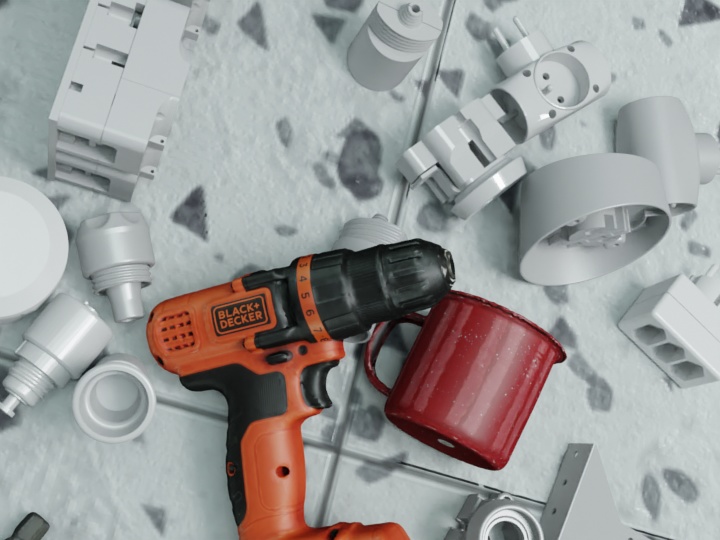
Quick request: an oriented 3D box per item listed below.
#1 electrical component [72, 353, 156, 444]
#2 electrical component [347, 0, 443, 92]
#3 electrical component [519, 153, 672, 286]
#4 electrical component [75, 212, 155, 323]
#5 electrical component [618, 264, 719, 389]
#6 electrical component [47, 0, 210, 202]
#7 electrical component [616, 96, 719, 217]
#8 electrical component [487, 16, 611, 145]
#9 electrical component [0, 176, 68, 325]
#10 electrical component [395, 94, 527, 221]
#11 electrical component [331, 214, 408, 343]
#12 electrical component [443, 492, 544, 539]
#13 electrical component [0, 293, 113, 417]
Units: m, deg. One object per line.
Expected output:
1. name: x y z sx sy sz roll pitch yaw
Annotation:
1. electrical component: -0.136 0.068 0.603 0.044 0.065 0.044 -1 95 -10
2. electrical component: 0.023 -0.150 0.693 0.043 0.081 0.043 4 76 -16
3. electrical component: 0.150 -0.033 0.698 0.099 0.099 0.064 3 70 -16
4. electrical component: -0.141 -0.001 0.630 0.043 0.043 0.062 -11 82 -19
5. electrical component: 0.229 0.029 0.731 0.066 0.047 0.076 44 69 -3
6. electrical component: -0.126 -0.144 0.635 0.060 0.105 0.186 18 73 -12
7. electrical component: 0.225 -0.078 0.757 0.079 0.043 0.077 -1 78 -17
8. electrical component: 0.120 -0.137 0.739 0.077 0.044 0.079 -31 87 -21
9. electrical component: -0.207 -0.009 0.608 0.080 0.051 0.080 4 76 -16
10. electrical component: 0.071 -0.070 0.702 0.078 0.058 0.057 -36 86 -21
11. electrical component: 0.000 0.000 0.670 0.043 0.043 0.081 27 63 -9
12. electrical component: 0.081 0.163 0.651 0.048 0.055 0.066 36 70 -6
13. electrical component: -0.176 0.049 0.610 0.040 0.040 0.078 39 70 -5
